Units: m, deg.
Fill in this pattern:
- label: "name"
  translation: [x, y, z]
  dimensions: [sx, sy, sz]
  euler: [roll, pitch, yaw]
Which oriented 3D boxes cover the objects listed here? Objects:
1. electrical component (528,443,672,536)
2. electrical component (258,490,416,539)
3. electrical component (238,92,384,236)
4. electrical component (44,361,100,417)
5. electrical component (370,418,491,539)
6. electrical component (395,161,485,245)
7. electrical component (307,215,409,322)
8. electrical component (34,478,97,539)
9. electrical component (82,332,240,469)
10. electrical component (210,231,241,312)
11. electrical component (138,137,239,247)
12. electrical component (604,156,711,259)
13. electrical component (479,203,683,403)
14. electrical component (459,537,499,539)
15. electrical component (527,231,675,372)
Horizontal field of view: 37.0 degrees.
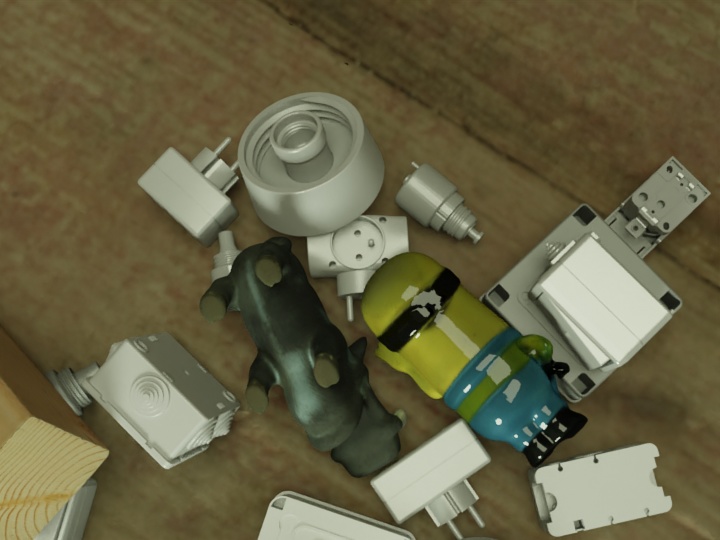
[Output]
- label: "electrical component"
  translation: [0.174, 0.160, 0.792]
  dimensions: [0.089, 0.055, 0.050]
  euler: [-13, 80, 0]
- label: "electrical component"
  translation: [-0.021, 0.215, 0.788]
  dimensions: [0.113, 0.057, 0.078]
  euler: [18, 82, 5]
- label: "electrical component"
  translation: [-0.041, -0.086, 0.815]
  dimensions: [0.108, 0.060, 0.108]
  euler: [-8, 55, 11]
- label: "electrical component"
  translation: [-0.224, 0.094, 0.822]
  dimensions: [0.062, 0.048, 0.048]
  euler: [-33, 81, -11]
- label: "electrical component"
  translation: [0.063, 0.164, 0.799]
  dimensions: [0.083, 0.047, 0.075]
  euler: [-34, 81, -4]
- label: "electrical component"
  translation: [0.063, -0.049, 0.838]
  dimensions: [0.078, 0.040, 0.040]
  euler: [40, 84, 7]
- label: "electrical component"
  translation: [0.000, 0.000, 0.830]
  dimensions: [0.077, 0.044, 0.079]
  euler: [-4, 81, 1]
- label: "electrical component"
  translation: [-0.243, 0.195, 0.797]
  dimensions: [0.062, 0.061, 0.096]
  euler: [14, 81, 4]
- label: "electrical component"
  translation: [-0.143, 0.092, 0.793]
  dimensions: [0.100, 0.100, 0.048]
  euler: [43, 97, 8]
- label: "electrical component"
  translation: [-0.100, 0.000, 0.838]
  dimensions: [0.035, 0.035, 0.061]
  euler: [-12, 77, 0]
- label: "electrical component"
  translation: [-0.121, -0.070, 0.844]
  dimensions: [0.066, 0.047, 0.076]
  euler: [42, 84, 8]
- label: "electrical component"
  translation: [0.228, -0.048, 0.821]
  dimensions: [0.081, 0.064, 0.042]
  euler: [-43, 83, -6]
- label: "electrical component"
  translation: [0.165, 0.025, 0.814]
  dimensions: [0.109, 0.056, 0.108]
  euler: [-42, 82, -5]
- label: "electrical component"
  translation: [0.087, 0.245, 0.774]
  dimensions: [0.108, 0.060, 0.108]
  euler: [0, 95, -2]
- label: "electrical component"
  translation: [0.159, 0.021, 0.753]
  dimensions: [0.061, 0.061, 0.096]
  euler: [-44, 82, -5]
